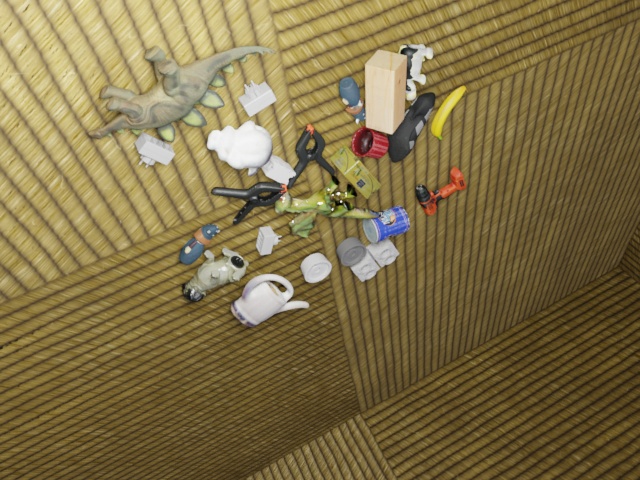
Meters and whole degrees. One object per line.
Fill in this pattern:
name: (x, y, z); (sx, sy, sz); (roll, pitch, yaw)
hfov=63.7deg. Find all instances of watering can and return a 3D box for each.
watering can: (-0.183, 0.235, 1.868); (0.224, 0.106, 0.342); (-37, 142, 4)

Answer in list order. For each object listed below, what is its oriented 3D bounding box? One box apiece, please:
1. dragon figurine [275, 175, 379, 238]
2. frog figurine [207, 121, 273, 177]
dragon figurine: (0.005, -0.086, 1.711); (0.240, 0.125, 0.406); (-33, 143, 25)
frog figurine: (-0.207, -0.254, 1.353); (0.158, 0.123, 0.139); (30, 76, -39)
